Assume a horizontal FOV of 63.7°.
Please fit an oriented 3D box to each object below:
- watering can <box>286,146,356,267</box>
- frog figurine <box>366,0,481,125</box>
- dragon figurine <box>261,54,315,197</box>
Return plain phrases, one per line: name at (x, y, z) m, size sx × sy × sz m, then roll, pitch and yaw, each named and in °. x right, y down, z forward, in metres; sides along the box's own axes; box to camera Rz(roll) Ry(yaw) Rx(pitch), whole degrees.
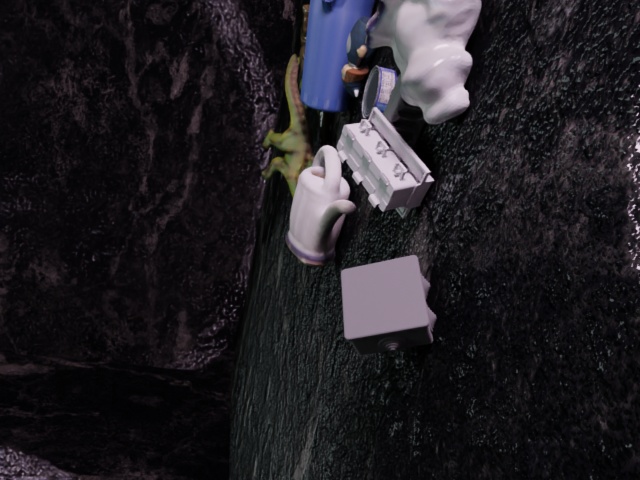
watering can at (0.003, -0.049, 0.967) m, size 0.354 × 0.104 × 0.220 m, roll -102°, pitch 23°, yaw -64°
frog figurine at (0.131, -0.216, 0.575) m, size 0.161 × 0.124 × 0.134 m, roll 56°, pitch 143°, yaw 16°
dragon figurine at (-0.031, -0.209, 1.233) m, size 0.246 × 0.123 × 0.401 m, roll 41°, pitch 137°, yaw 40°
